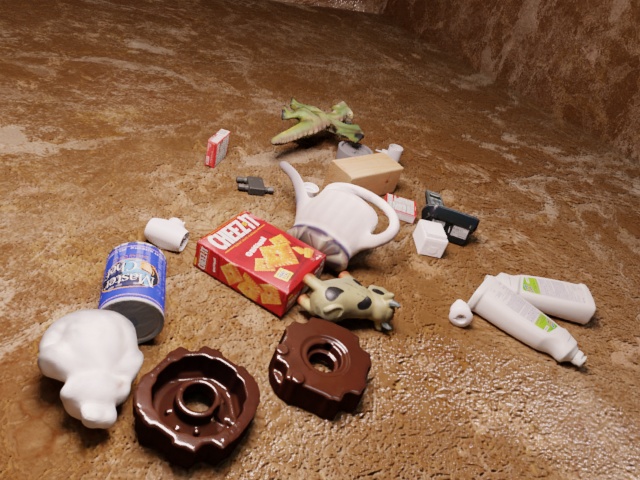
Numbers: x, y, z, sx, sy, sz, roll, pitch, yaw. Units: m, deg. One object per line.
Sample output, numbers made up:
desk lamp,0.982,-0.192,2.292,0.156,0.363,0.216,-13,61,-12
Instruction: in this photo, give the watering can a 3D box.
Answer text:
watering can,0.004,-0.059,1.166,0.350,0.101,0.228,25,54,22

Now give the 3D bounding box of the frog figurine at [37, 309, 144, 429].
frog figurine,-0.320,0.176,0.717,0.136,0.121,0.162,24,17,-28

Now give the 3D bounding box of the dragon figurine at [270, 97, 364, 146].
dragon figurine,0.013,-0.336,1.534,0.243,0.119,0.419,9,33,7
